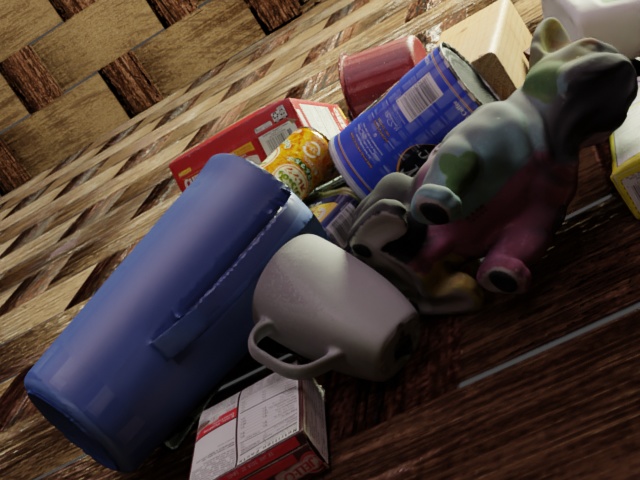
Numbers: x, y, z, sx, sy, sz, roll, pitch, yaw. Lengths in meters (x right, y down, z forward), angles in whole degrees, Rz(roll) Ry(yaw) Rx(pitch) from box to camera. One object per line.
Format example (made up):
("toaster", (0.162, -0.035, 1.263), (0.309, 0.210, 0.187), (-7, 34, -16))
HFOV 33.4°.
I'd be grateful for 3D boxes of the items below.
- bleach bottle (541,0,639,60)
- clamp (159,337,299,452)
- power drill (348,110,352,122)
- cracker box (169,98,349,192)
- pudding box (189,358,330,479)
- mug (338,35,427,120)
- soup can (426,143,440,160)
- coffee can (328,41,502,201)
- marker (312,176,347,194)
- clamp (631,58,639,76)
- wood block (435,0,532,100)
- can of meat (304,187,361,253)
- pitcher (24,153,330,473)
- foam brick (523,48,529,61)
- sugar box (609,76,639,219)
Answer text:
("bleach bottle", (0.329, -0.219, 0.929), (0.251, 0.068, 0.102), (-17, 35, -2))
("clamp", (-0.079, 0.095, 0.919), (0.164, 0.036, 0.210), (-34, 20, -3))
("power drill", (0.101, -0.162, 1.272), (0.185, 0.057, 0.187), (-26, 18, 23))
("cracker box", (-0.060, -0.102, 1.267), (0.164, 0.072, 0.213), (-28, -3, 16))
("pudding box", (-0.041, 0.137, 0.730), (0.090, 0.039, 0.113), (-29, 19, 9))
("mug", (0.078, -0.171, 1.142), (0.082, 0.093, 0.117), (-16, 14, 20))
("soup can", (0.136, -0.052, 0.883), (0.068, 0.068, 0.102), (-37, 16, -11))
("coffee can", (0.092, -0.098, 0.984), (0.140, 0.102, 0.102), (-40, 13, 21))
("marker", (0.035, -0.068, 1.198), (0.121, 0.020, 0.020), (-26, 18, 23))
("clamp", (0.258, -0.134, 0.935), (0.120, 0.039, 0.171), (-35, 17, -5))
("wood block", (0.172, -0.171, 1.114), (0.091, 0.090, 0.206), (-27, 18, 25))
("can of meat", (-0.007, 0.001, 1.016), (0.102, 0.057, 0.083), (-11, 29, 52))
("pitcher", (-0.106, 0.055, 0.821), (0.145, 0.149, 0.242), (27, 63, 29))
("foam brick", (0.244, -0.176, 1.059), (0.053, 0.051, 0.078), (-33, 16, 6))
("sugar box", (0.261, -0.084, 0.783), (0.093, 0.048, 0.176), (-27, 15, 24))
